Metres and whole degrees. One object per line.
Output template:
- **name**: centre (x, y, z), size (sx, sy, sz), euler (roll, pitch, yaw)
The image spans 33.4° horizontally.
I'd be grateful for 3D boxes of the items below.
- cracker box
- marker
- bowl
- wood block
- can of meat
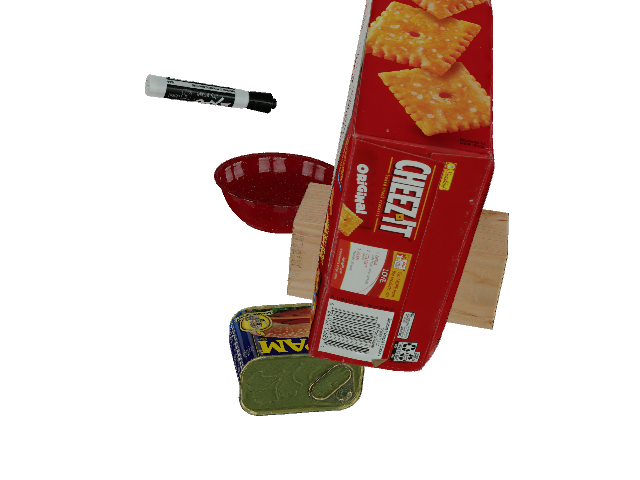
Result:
- **cracker box**: centre (0.048, -0.061, 0.584), size (0.072, 0.213, 0.164), euler (10, -44, 0)
- **marker**: centre (-0.097, -0.131, 0.963), size (0.121, 0.020, 0.020), euler (5, -2, -22)
- **bowl**: centre (-0.049, -0.052, 1.287), size (0.162, 0.055, 0.162), euler (4, 26, -2)
- **wood block**: centre (0.078, 0.014, 1.070), size (0.206, 0.090, 0.090), euler (9, 30, 6)
- **can of meat**: centre (-0.023, 0.096, 0.889), size (0.102, 0.057, 0.084), euler (-2, 29, -12)
